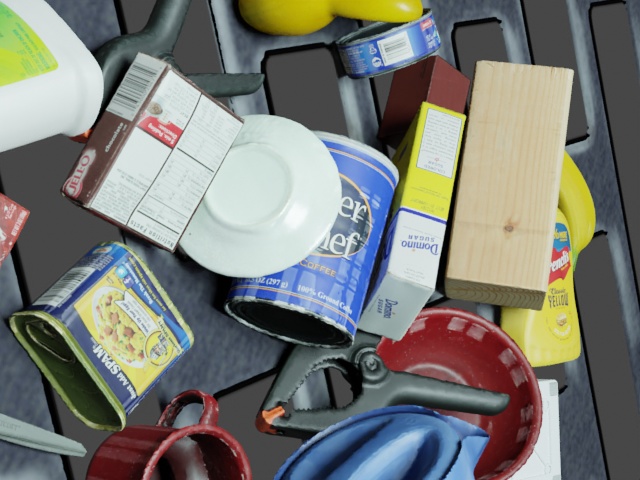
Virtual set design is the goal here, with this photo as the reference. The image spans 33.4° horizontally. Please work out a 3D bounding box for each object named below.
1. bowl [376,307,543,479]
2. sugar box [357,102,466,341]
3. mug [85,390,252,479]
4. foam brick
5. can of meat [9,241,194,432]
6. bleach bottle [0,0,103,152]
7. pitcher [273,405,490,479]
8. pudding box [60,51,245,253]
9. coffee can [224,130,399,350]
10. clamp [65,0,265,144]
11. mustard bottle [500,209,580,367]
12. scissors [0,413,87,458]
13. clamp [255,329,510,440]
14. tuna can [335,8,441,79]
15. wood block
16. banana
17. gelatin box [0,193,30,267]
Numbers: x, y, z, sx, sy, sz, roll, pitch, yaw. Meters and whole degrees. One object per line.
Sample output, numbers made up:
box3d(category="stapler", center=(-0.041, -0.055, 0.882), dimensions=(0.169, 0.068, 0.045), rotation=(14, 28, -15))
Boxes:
box3d(category="bowl", center=(0.106, 0.142, 0.920), dimensions=(0.162, 0.055, 0.162), rotation=(6, 64, -12))
box3d(category="sugar box", center=(0.073, -0.016, 0.870), dimensions=(0.048, 0.093, 0.176), rotation=(20, 55, -3))
box3d(category="mug", center=(-0.104, 0.159, 0.732), dimensions=(0.093, 0.082, 0.117), rotation=(30, 67, -38))
box3d(category="foam brick", center=(0.094, -0.118, 0.958), dimensions=(0.051, 0.053, 0.078), rotation=(30, 68, -38))
box3d(category="can of meat", center=(-0.144, 0.063, 0.720), dimensions=(0.083, 0.058, 0.102), rotation=(-48, 119, -37))
box3d(category="bleach bottle", center=(-0.254, -0.071, 0.606), dimensions=(0.250, 0.068, 0.102), rotation=(-29, 71, -39))
box3d(category="pitcher", center=(0.058, 0.248, 0.716), dimensions=(0.144, 0.149, 0.243), rotation=(-46, 120, -51))
box3d(category="pudding box", center=(-0.113, -0.058, 0.738), dimensions=(0.090, 0.039, 0.113), rotation=(34, 85, -51))
box3d(category="coffee can", center=(-0.005, 0.001, 0.821), dimensions=(0.102, 0.103, 0.140), rotation=(31, 67, -37))
box3d(category="clamp", center=(-0.110, -0.116, 0.777), dimensions=(0.171, 0.039, 0.120), rotation=(-52, 122, -23))
box3d(category="mustard bottle", center=(0.213, 0.026, 1.055), dimensions=(0.096, 0.058, 0.191), rotation=(-3, 89, -42))
box3d(category="scissors", center=(-0.230, 0.087, 0.665), dimensions=(0.201, 0.016, 0.096), rotation=(10, 80, -42))
box3d(category="clamp", center=(0.046, 0.112, 0.865), dimensions=(0.209, 0.036, 0.164), rotation=(-31, 75, -28))
box3d(category="tuna can", center=(0.058, -0.166, 0.906), dimensions=(0.086, 0.086, 0.034), rotation=(-34, 111, -39))
box3d(category="wood block", center=(0.173, -0.049, 0.979), dimensions=(0.090, 0.091, 0.206), rotation=(61, 38, -73))
box3d(category="banana", center=(0.240, -0.060, 1.100), dimensions=(0.069, 0.037, 0.197), rotation=(-52, 120, -34))
box3d(category="gelatin box", center=(-0.232, 0.003, 0.659), dimensions=(0.073, 0.030, 0.089), rotation=(37, 63, -35))
